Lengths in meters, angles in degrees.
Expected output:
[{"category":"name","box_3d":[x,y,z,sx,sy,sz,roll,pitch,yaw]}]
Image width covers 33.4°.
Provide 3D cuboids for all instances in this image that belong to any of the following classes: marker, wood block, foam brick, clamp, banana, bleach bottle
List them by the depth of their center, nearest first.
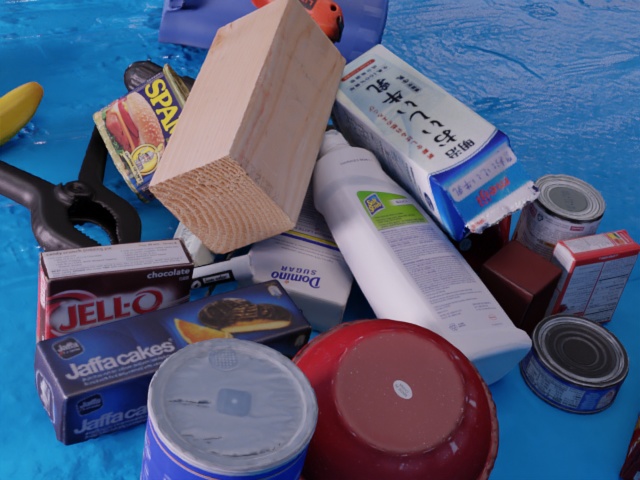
[{"category":"marker","box_3d":[-0.113,0.033,0.864,0.121,0.020,0.020,-12,41,6]},{"category":"bleach bottle","box_3d":[0.068,0.008,0.891,0.102,0.068,0.251,-5,54,-40]},{"category":"wood block","box_3d":[-0.056,-0.100,0.906,0.090,0.091,0.206,47,41,-31]},{"category":"foam brick","box_3d":[0.162,0.049,0.907,0.053,0.078,0.051,36,46,24]},{"category":"clamp","box_3d":[-0.212,-0.037,0.937,0.164,0.036,0.210,-21,53,-43]},{"category":"banana","box_3d":[-0.334,-0.101,0.961,0.197,0.069,0.037,-13,4,-38]}]

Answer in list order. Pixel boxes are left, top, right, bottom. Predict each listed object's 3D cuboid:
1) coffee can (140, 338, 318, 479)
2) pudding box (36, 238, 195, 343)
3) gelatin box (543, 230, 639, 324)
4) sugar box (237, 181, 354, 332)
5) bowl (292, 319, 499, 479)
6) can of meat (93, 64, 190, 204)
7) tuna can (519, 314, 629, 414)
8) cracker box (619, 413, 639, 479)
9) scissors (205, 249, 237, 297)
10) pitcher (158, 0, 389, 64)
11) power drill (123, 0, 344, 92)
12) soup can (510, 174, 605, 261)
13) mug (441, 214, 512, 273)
[{"category":"coffee can","box_3d":[-0.063,0.147,0.683,0.102,0.140,0.103,8,40,-7]},{"category":"pudding box","box_3d":[-0.157,0.047,0.813,0.113,0.090,0.039,-8,44,-24]},{"category":"gelatin box","box_3d":[0.230,0.037,0.932,0.073,0.089,0.030,-9,42,-24]},{"category":"sugar box","box_3d":[-0.006,0.001,0.944,0.093,0.048,0.176,16,44,4]},{"category":"bowl","box_3d":[0.050,0.114,0.731,0.162,0.055,0.162,3,58,-5]},{"category":"can of meat","box_3d":[-0.147,-0.095,0.970,0.084,0.057,0.102,-31,66,5]},{"category":"tuna can","box_3d":[0.213,0.102,0.894,0.086,0.034,0.086,8,40,-7]},{"category":"cracker box","box_3d":[0.353,0.136,0.864,0.164,0.072,0.213,24,42,13]},{"category":"scissors","box_3d":[-0.067,-0.019,0.942,0.016,0.096,0.201,39,66,-16]},{"category":"pitcher","box_3d":[-0.053,-0.265,1.184,0.242,0.145,0.149,11,66,-8]},{"category":"power drill","box_3d":[-0.076,-0.177,1.056,0.184,0.057,0.187,30,77,5]},{"category":"soup can","box_3d":[0.207,0.000,0.958,0.068,0.102,0.068,8,40,-7]},{"category":"mug","box_3d":[0.123,-0.023,0.981,0.117,0.093,0.081,-4,42,19]}]
